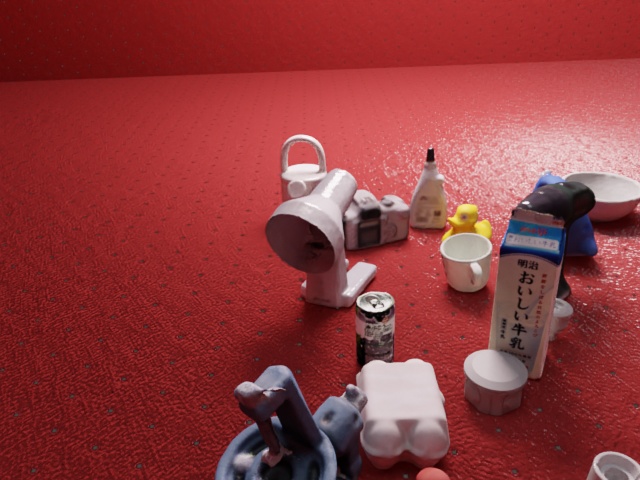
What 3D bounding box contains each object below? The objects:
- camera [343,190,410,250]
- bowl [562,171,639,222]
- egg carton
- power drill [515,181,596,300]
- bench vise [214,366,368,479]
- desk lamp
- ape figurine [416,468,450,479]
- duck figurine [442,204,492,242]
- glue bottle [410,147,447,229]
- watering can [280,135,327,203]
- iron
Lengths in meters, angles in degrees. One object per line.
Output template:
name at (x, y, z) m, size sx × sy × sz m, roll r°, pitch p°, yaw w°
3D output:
camera at (0.095, -0.059, 1.174) m, size 0.143 × 0.101 × 0.136 m, roll -12°, pitch 29°, yaw -17°
bowl at (0.591, -0.084, 1.217) m, size 0.167 × 0.075 × 0.167 m, roll -2°, pitch 28°, yaw 1°
egg carton at (0.099, 0.208, 0.699) m, size 0.107 × 0.069 × 0.150 m, roll -2°, pitch 28°, yaw 0°
power drill at (0.368, 0.003, 0.921) m, size 0.075 × 0.209 × 0.230 m, roll 22°, pitch 36°, yaw 38°
bench vise at (-0.031, 0.193, 0.575) m, size 0.121 × 0.220 × 0.208 m, roll 8°, pitch 29°, yaw 19°
desk lamp at (0.009, 0.003, 0.940) m, size 0.117 × 0.214 × 0.204 m, roll 12°, pitch 31°, yaw 24°
ape figurine at (0.113, 0.264, 0.569) m, size 0.078 × 0.092 × 0.075 m, roll -23°, pitch 34°, yaw -35°
duck figurine at (0.290, -0.029, 1.121) m, size 0.105 × 0.086 × 0.077 m, roll -13°, pitch 30°, yaw -19°
glue bottle at (0.225, -0.107, 1.179) m, size 0.078 × 0.173 × 0.037 m, roll 3°, pitch 28°, yaw 10°
watering can at (-0.032, -0.123, 1.204) m, size 0.101 × 0.194 × 0.172 m, roll -9°, pitch 28°, yaw -12°
iron at (0.453, -0.066, 1.119) m, size 0.118 × 0.141 × 0.258 m, roll -1°, pitch 28°, yaw 2°
